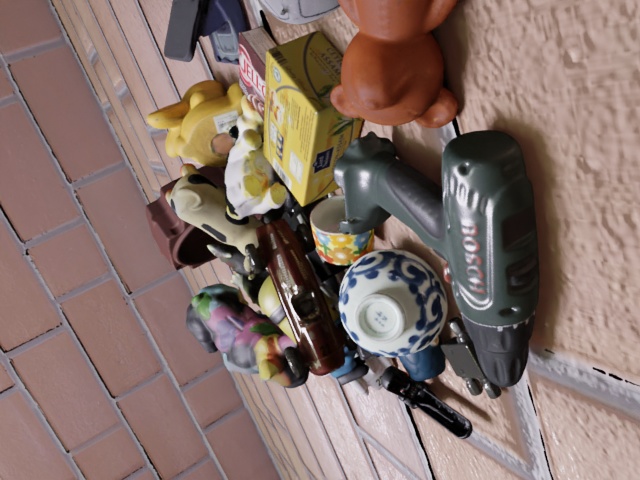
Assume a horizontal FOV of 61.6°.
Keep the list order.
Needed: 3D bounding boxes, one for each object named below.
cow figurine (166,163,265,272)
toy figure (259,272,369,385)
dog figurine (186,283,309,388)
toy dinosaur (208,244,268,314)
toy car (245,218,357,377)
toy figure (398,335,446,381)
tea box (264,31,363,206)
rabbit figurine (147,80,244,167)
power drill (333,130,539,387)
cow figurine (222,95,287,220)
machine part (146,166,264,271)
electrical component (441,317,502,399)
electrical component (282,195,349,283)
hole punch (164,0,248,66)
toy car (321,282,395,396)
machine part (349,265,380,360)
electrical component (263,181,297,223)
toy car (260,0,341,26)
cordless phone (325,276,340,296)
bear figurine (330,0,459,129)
[{"bbox_3d":[-0.133,-0.029,0.808,0.194,0.085,0.127,34,-172,-25],"label":"cow figurine"},{"bbox_3d":[-0.008,0.116,0.728,0.180,0.089,0.082,57,154,-4],"label":"toy figure"},{"bbox_3d":[-0.109,0.152,0.843,0.191,0.108,0.219,49,158,-17],"label":"dog figurine"},{"bbox_3d":[-0.067,0.136,1.020,0.192,0.131,0.404,30,149,56],"label":"toy dinosaur"},{"bbox_3d":[-0.024,0.070,0.665,0.053,0.089,0.202,145,104,-77],"label":"toy car"},{"bbox_3d":[0.097,0.087,0.629,0.154,0.064,0.058,67,-158,-1],"label":"toy figure"},{"bbox_3d":[-0.011,-0.127,0.596,0.098,0.068,0.169,54,157,19],"label":"tea box"},{"bbox_3d":[-0.177,-0.186,0.842,0.121,0.162,0.173,66,-179,-47],"label":"rabbit figurine"},{"bbox_3d":[0.101,0.002,0.481,0.208,0.086,0.231,44,152,48],"label":"power drill"},{"bbox_3d":[-0.097,-0.116,0.746,0.098,0.068,0.167,-24,63,51],"label":"cow figurine"},{"bbox_3d":[-0.197,-0.042,0.962,0.087,0.201,0.201,52,158,19],"label":"machine part"},{"bbox_3d":[0.159,0.127,0.582,0.094,0.021,0.063,61,161,1],"label":"electrical component"},{"bbox_3d":[-0.002,-0.002,0.752,0.115,0.058,0.134,62,160,4],"label":"electrical component"},{"bbox_3d":[-0.145,-0.289,0.715,0.142,0.092,0.115,36,118,55],"label":"hole punch"},{"bbox_3d":[0.027,0.139,0.797,0.202,0.073,0.056,48,169,5],"label":"toy car"},{"bbox_3d":[0.072,0.085,0.680,0.039,0.084,0.138,-69,-30,-74],"label":"machine part"},{"bbox_3d":[-0.061,-0.048,0.863,0.078,0.045,0.102,7,131,31],"label":"electrical component"},{"bbox_3d":[-0.023,-0.230,0.439,0.162,0.109,0.102,36,152,57],"label":"toy car"},{"bbox_3d":[0.003,0.121,0.898,0.146,0.089,0.184,-18,89,68],"label":"cordless phone"},{"bbox_3d":[0.041,-0.147,0.363,0.120,0.132,0.195,16,134,16],"label":"bear figurine"}]
